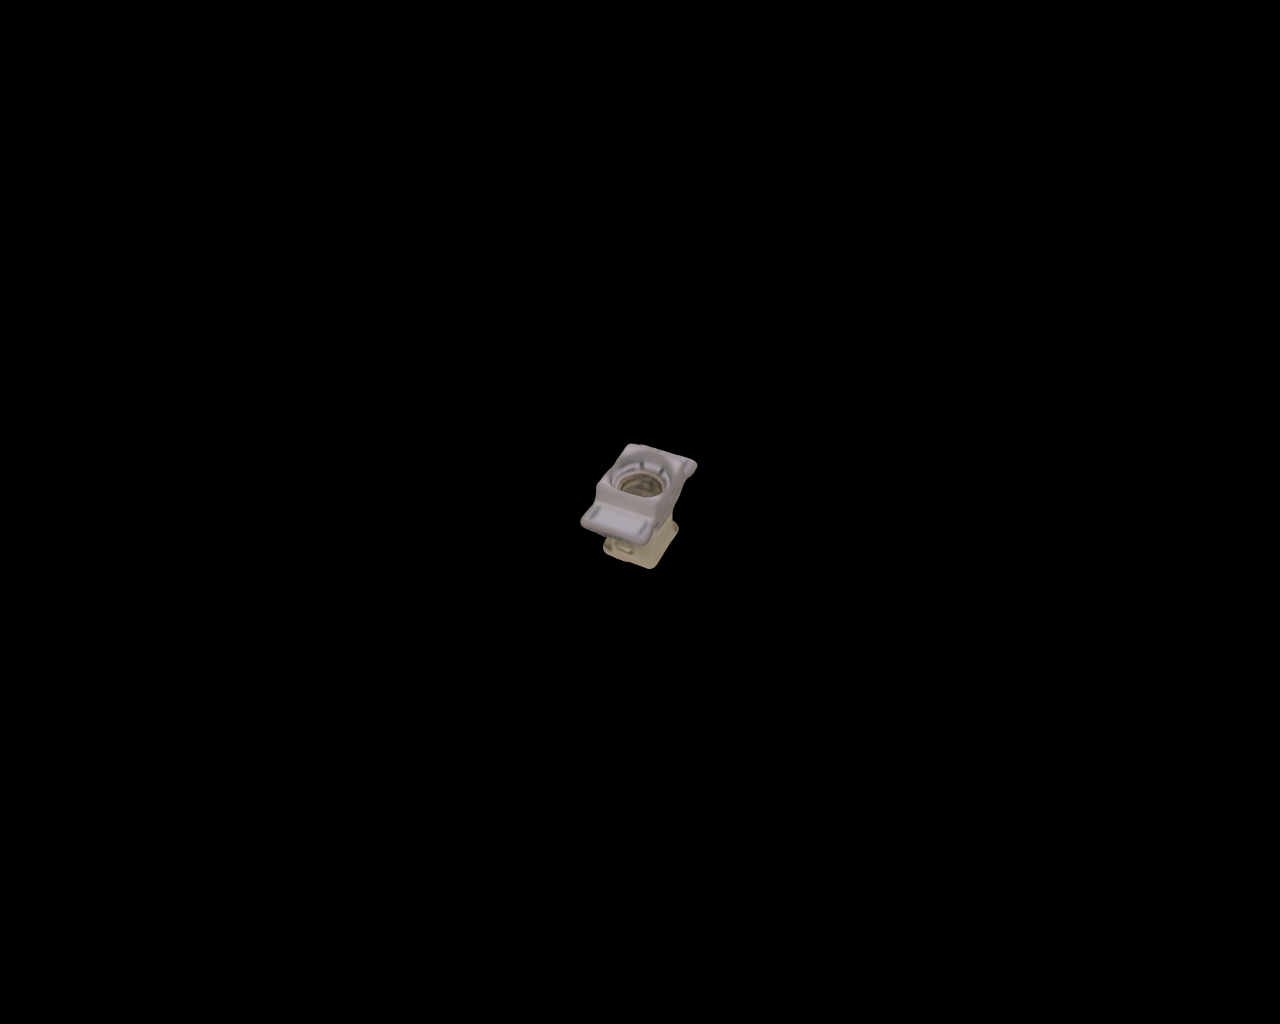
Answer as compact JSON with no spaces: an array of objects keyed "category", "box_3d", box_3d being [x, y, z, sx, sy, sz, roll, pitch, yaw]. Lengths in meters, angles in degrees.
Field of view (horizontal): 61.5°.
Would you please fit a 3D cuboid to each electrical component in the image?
[{"category":"electrical component","box_3d":[0.001,-0.003,0.650,0.042,0.063,0.081,19,46,19]}]
